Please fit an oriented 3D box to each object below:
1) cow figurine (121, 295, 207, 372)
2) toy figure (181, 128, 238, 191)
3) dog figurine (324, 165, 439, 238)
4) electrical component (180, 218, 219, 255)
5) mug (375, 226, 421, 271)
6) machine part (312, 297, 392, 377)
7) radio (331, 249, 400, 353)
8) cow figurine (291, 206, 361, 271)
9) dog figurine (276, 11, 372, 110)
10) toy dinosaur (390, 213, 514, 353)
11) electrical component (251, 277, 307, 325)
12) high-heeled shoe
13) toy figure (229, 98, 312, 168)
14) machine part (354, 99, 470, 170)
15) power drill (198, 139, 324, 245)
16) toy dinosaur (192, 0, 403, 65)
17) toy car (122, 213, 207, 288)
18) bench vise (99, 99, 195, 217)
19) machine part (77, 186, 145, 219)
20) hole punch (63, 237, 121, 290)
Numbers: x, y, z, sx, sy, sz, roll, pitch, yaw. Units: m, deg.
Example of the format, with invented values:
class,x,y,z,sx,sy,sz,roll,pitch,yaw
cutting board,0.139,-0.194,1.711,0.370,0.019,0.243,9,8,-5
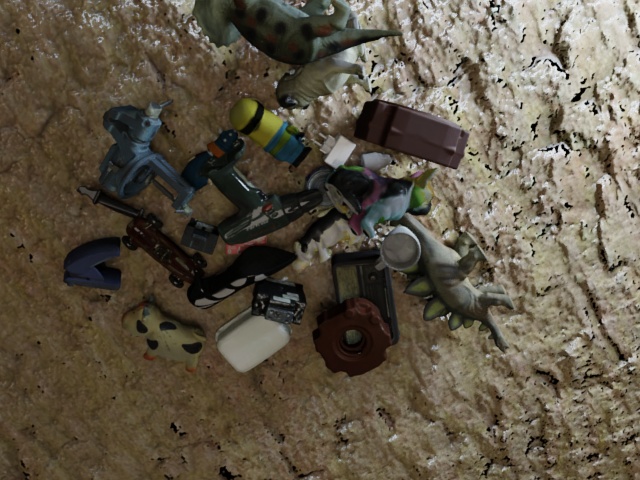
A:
class,x,y,z,sx,sy,sz,roll,pitch,yaw
cow figurine,-0.350,0.207,1.207,0.195,0.085,0.127,21,110,-9
toy figure,-0.227,-0.169,1.121,0.154,0.058,0.064,-45,112,3
dog figurine,0.141,-0.109,1.132,0.219,0.108,0.191,-36,99,-16
electrical component,-0.252,-0.004,1.135,0.075,0.119,0.047,18,104,-13
mug,0.163,0.020,1.137,0.081,0.107,0.109,42,109,-1
machine part,0.072,0.219,1.194,0.179,0.056,0.179,0,109,-1
radio,0.105,0.140,1.235,0.131,0.073,0.229,-9,109,2
cow figurine,-0.003,-0.003,1.187,0.167,0.068,0.098,-31,101,0
dog figurine,-0.004,-0.357,1.074,0.191,0.121,0.172,-7,74,14
toy dinosaur,0.285,0.075,1.224,0.198,0.105,0.471,-34,96,9
electrical component,-0.092,0.136,1.186,0.115,0.134,0.058,12,107,-8
high-heeled shoe,-0.172,0.094,1.188,0.249,0.086,0.145,-7,140,-6
toy figure,-0.101,-0.221,1.100,0.180,0.089,0.082,38,87,-12
machine part,0.180,-0.213,1.073,0.201,0.201,0.087,14,103,-10
power drill,-0.132,-0.103,1.103,0.232,0.086,0.207,-31,127,5
toy dinosaur,-0.069,-0.396,0.984,0.405,0.131,0.192,31,132,0
toy car,-0.331,0.029,1.158,0.089,0.053,0.202,-40,119,3
bench vise,-0.334,-0.149,1.072,0.240,0.129,0.223,43,106,2
machine part,-0.438,-0.076,1.124,0.139,0.084,0.039,27,75,-25
hole punch,-0.472,0.043,1.125,0.116,0.142,0.092,7,108,-22
